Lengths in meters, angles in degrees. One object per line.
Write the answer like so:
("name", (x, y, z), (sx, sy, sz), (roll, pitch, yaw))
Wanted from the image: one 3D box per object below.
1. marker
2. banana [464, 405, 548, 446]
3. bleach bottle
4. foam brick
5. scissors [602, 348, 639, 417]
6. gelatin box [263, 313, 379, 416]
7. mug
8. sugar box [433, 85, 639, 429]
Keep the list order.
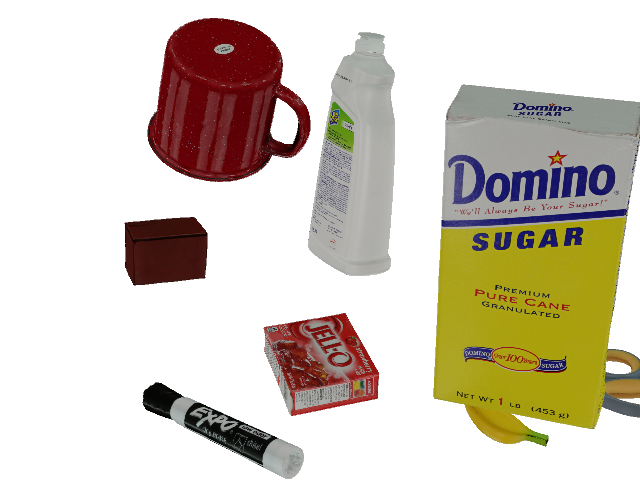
("marker", (-0.061, 0.109, 0.627), (0.121, 0.020, 0.020), (17, 10, 37))
("banana", (0.193, 0.177, 1.218), (0.069, 0.037, 0.198), (10, 24, -15))
("bleach bottle", (0.043, -0.095, 1.152), (0.067, 0.251, 0.103), (-7, 24, -34))
("foam brick", (-0.161, 0.010, 1.108), (0.078, 0.051, 0.053), (-5, 22, -19))
("scissors", (0.211, 0.120, 0.931), (0.201, 0.016, 0.096), (6, 28, -4))
("gelatin box", (-0.001, 0.098, 0.863), (0.073, 0.030, 0.089), (-9, 33, -13))
("mug", (-0.061, -0.097, 0.752), (0.117, 0.082, 0.093), (25, 45, 9))
("sugar box", (0.110, 0.011, 0.558), (0.093, 0.176, 0.048), (8, 34, 17))
